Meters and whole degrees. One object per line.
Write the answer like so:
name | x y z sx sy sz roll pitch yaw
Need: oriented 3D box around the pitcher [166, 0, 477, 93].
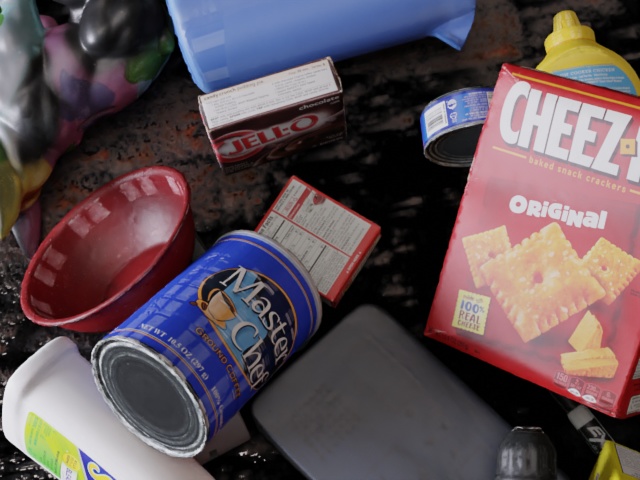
pitcher | -0.003 -0.216 0.882 0.243 0.145 0.149 -17 42 2

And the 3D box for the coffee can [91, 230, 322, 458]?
coffee can | -0.078 0.071 0.766 0.103 0.103 0.140 35 48 13

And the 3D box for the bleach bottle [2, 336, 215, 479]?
bleach bottle | -0.120 0.183 0.784 0.251 0.103 0.068 35 49 13

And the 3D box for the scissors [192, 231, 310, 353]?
scissors | -0.071 0.023 0.872 0.096 0.016 0.202 -17 73 -3

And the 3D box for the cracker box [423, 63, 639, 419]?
cracker box | 0.181 -0.002 0.761 0.164 0.071 0.214 23 105 35

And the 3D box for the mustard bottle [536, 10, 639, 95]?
mustard bottle | 0.216 -0.098 0.865 0.096 0.058 0.191 -7 73 1

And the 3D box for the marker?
marker | 0.214 0.155 0.810 0.020 0.020 0.121 -34 74 -6

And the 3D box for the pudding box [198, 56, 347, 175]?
pudding box | -0.037 -0.099 0.868 0.113 0.090 0.039 -19 72 -2

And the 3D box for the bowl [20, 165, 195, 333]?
bowl | -0.154 0.018 0.836 0.162 0.055 0.162 -24 37 19

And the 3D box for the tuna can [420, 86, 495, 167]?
tuna can | 0.124 -0.090 0.856 0.086 0.086 0.034 -6 71 2

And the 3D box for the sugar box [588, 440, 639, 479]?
sugar box | 0.196 0.205 0.705 0.048 0.176 0.093 22 100 9

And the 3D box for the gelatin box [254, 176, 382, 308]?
gelatin box | -0.006 0.001 0.867 0.089 0.030 0.073 31 79 12

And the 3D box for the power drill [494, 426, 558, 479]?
power drill | 0.068 0.212 0.709 0.187 0.057 0.184 3 76 5
